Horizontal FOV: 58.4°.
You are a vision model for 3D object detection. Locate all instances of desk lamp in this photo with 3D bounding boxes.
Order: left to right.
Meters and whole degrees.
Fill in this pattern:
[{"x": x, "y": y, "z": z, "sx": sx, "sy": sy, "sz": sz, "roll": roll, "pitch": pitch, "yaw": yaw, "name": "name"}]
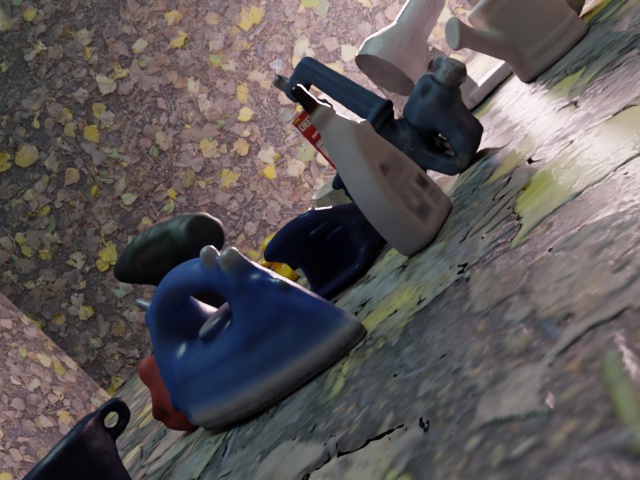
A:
[{"x": 0.194, "y": -0.309, "z": 0.971, "sx": 0.203, "sy": 0.213, "sz": 0.118, "roll": -45, "pitch": 6, "yaw": -5, "name": "desk lamp"}]

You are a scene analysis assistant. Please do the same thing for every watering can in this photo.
[{"x": 0.232, "y": -0.300, "z": 0.724, "sx": 0.173, "sy": 0.194, "sz": 0.100, "roll": -48, "pitch": 7, "yaw": -34, "name": "watering can"}]

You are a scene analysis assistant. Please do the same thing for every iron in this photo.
[{"x": -0.080, "y": 0.067, "z": 0.497, "sx": 0.258, "sy": 0.141, "sz": 0.119, "roll": -38, "pitch": 8, "yaw": 49, "name": "iron"}]

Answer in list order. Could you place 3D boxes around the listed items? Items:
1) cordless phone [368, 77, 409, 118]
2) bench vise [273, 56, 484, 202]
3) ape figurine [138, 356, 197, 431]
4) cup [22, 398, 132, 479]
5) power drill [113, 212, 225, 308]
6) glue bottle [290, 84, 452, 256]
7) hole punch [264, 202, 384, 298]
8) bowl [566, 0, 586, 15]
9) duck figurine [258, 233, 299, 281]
[{"x": 0.197, "y": -0.313, "z": 1.152, "sx": 0.147, "sy": 0.185, "sz": 0.094, "roll": -44, "pitch": 6, "yaw": 2, "name": "cordless phone"}, {"x": 0.063, "y": -0.146, "z": 0.651, "sx": 0.207, "sy": 0.220, "sz": 0.121, "roll": -42, "pitch": 6, "yaw": 20, "name": "bench vise"}, {"x": -0.161, "y": 0.163, "z": 0.634, "sx": 0.078, "sy": 0.092, "sz": 0.076, "roll": -44, "pitch": 5, "yaw": -3, "name": "ape figurine"}, {"x": -0.199, "y": 0.213, "z": 0.518, "sx": 0.118, "sy": 0.095, "sz": 0.091, "roll": -48, "pitch": 7, "yaw": -35, "name": "cup"}, {"x": -0.153, "y": 0.065, "z": 0.709, "sx": 0.229, "sy": 0.208, "sz": 0.076, "roll": -38, "pitch": 8, "yaw": 49, "name": "power drill"}, {"x": 0.038, "y": -0.069, "z": 0.493, "sx": 0.037, "sy": 0.173, "sz": 0.078, "roll": -39, "pitch": 8, "yaw": 43, "name": "glue bottle"}, {"x": 0.006, "y": 0.002, "z": 0.631, "sx": 0.108, "sy": 0.091, "sz": 0.101, "roll": -39, "pitch": 7, "yaw": 42, "name": "hole punch"}, {"x": 0.339, "y": -0.338, "z": 0.862, "sx": 0.167, "sy": 0.075, "sz": 0.167, "roll": -44, "pitch": 5, "yaw": 6, "name": "bowl"}, {"x": -0.060, "y": 0.025, "z": 0.987, "sx": 0.104, "sy": 0.086, "sz": 0.077, "roll": -44, "pitch": 5, "yaw": 5, "name": "duck figurine"}]
